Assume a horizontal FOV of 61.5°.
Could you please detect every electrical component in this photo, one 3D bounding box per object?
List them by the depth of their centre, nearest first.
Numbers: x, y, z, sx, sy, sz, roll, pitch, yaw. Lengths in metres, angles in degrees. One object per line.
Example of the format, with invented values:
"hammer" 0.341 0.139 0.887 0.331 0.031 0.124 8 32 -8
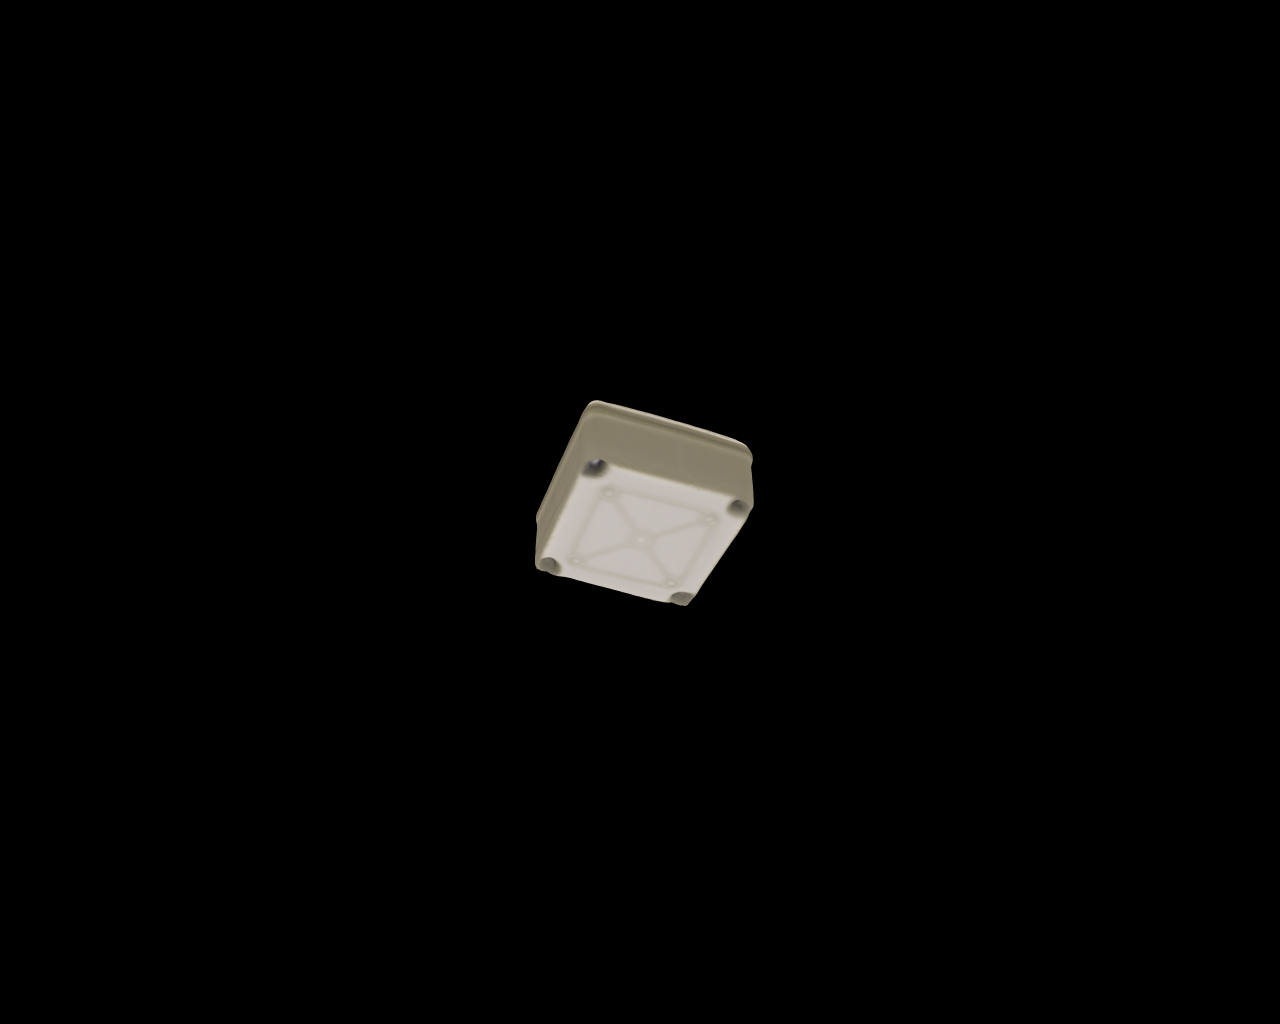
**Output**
"electrical component" 0.001 -0.003 0.650 0.109 0.056 0.108 15 -46 -15
